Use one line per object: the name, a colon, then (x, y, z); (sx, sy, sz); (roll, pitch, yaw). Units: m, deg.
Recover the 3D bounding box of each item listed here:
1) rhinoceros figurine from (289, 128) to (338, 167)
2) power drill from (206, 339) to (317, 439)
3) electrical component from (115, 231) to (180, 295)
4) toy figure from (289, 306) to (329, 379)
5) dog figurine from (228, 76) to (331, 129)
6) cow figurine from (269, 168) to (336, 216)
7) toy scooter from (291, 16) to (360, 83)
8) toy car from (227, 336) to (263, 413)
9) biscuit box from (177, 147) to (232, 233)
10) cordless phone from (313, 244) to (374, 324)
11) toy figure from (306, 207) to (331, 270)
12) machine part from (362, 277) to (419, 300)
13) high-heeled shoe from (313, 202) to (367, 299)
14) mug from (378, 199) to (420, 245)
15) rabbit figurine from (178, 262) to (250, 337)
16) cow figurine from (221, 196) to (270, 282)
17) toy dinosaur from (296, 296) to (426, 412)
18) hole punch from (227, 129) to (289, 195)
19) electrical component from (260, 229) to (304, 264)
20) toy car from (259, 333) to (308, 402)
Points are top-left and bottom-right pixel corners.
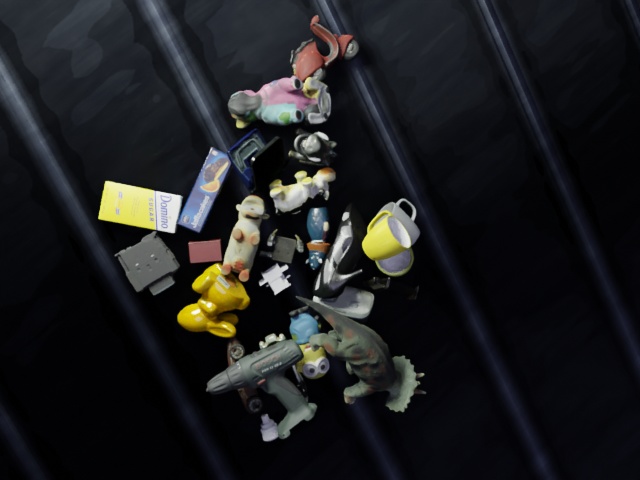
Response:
rhinoceros figurine: (-0.011, -0.208, 1.262); (0.112, 0.190, 0.073); (25, 93, 10)
power drill: (-0.119, 0.354, 1.254); (0.232, 0.086, 0.207); (-32, 92, -12)
electrical component: (-0.404, 0.061, 1.284); (0.115, 0.058, 0.134); (-32, 97, -3)
toy figure: (-0.026, 0.255, 1.339); (0.082, 0.089, 0.180); (-19, 86, 13)
dog figurine: (-0.106, -0.316, 1.268); (0.191, 0.219, 0.108); (-11, 101, -52)
cow figurine: (-0.036, -0.115, 1.316); (0.167, 0.068, 0.098); (-18, 125, -4)
toy scooter: (-0.005, -0.459, 1.300); (0.184, 0.075, 0.135); (-40, 100, -7)
toy car: (-0.190, 0.328, 1.314); (0.053, 0.089, 0.202); (-19, 97, -10)
biscuit box: (-0.273, -0.117, 1.289); (0.063, 0.059, 0.202); (24, 89, -9)
cordless phone: (0.070, 0.107, 1.338); (0.147, 0.088, 0.184); (12, 80, 11)
toy figure: (-0.003, -0.004, 1.334); (0.058, 0.064, 0.154); (-1, 93, -16)
machine part: (0.183, 0.121, 1.369); (0.139, 0.084, 0.039); (16, 65, -17)
high-heeled shoe: (0.043, 0.028, 1.321); (0.145, 0.249, 0.086); (-26, 133, 29)
mug: (0.204, -0.042, 1.360); (0.107, 0.081, 0.109); (38, 79, -18)
rabbit figurine: (-0.261, 0.161, 1.298); (0.173, 0.122, 0.162); (-41, 108, 10)
cow figurine: (-0.176, -0.013, 1.291); (0.085, 0.127, 0.194); (15, 105, -8)
toy dinosaur: (0.109, 0.274, 1.278); (0.192, 0.131, 0.404); (-17, 123, 30)
hole punch: (-0.149, -0.189, 1.278); (0.092, 0.115, 0.142); (25, 56, 25)
electrical component: (-0.091, 0.018, 1.332); (0.102, 0.045, 0.078); (18, 89, -9)
toy car: (-0.090, 0.330, 1.347); (0.073, 0.056, 0.201); (-21, 95, 0)
